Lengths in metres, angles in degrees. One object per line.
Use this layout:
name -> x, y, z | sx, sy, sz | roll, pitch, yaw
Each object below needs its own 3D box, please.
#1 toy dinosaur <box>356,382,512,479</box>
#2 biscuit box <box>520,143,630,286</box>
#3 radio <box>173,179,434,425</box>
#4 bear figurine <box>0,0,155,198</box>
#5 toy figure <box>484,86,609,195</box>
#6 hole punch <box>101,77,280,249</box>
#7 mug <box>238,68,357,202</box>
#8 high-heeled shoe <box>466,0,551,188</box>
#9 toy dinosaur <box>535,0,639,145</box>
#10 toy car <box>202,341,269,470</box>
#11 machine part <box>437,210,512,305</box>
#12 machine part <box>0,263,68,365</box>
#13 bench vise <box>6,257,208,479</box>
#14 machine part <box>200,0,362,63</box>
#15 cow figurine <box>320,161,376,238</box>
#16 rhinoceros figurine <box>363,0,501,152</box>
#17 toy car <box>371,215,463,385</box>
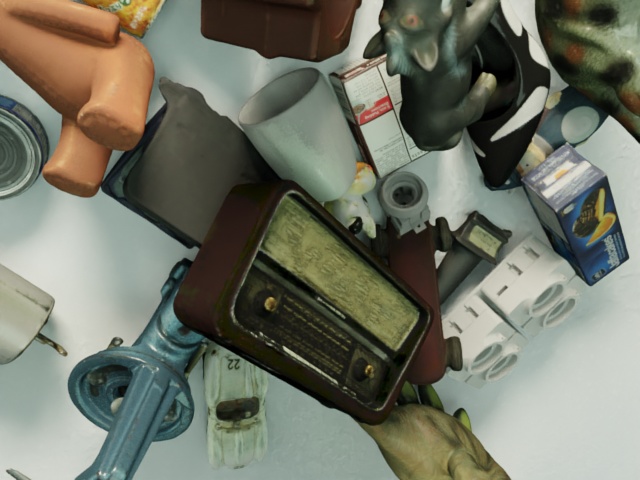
toy dinosaur -> 0.131, 0.252, 0.645 | 0.105, 0.199, 0.470 | -41, 121, 7
biscuit box -> 0.291, -0.020, 0.603 | 0.063, 0.059, 0.202 | -40, 138, 10
radio -> -0.004, 0.062, 0.471 | 0.229, 0.073, 0.131 | 40, 69, -34
bear figurine -> -0.221, -0.136, 0.377 | 0.195, 0.132, 0.120 | 27, 141, -35
toy figure -> 0.243, -0.108, 0.579 | 0.154, 0.058, 0.064 | -44, 82, 9
hole punch -> -0.119, -0.057, 0.485 | 0.142, 0.092, 0.116 | 38, 68, -28
mug -> -0.009, -0.094, 0.489 | 0.081, 0.109, 0.107 | -9, 129, 30
high-heeled shoe -> 0.129, -0.163, 0.487 | 0.145, 0.086, 0.248 | -12, 104, -31
toy dinosaur -> 0.256, -0.219, 0.466 | 0.131, 0.192, 0.404 | -35, 132, -32
toy car -> -0.098, 0.195, 0.628 | 0.073, 0.056, 0.201 | -5, 117, -15
machine part -> 0.164, 0.034, 0.638 | 0.084, 0.039, 0.138 | 23, 106, -35
machine part -> -0.326, 0.036, 0.464 | 0.079, 0.079, 0.243 | -43, 121, 7
bench vise -> -0.153, 0.133, 0.482 | 0.224, 0.241, 0.128 | -34, 113, 26
machine part -> -0.013, -0.227, 0.349 | 0.087, 0.201, 0.200 | 13, 115, 6
cow figurine -> 0.000, -0.001, 0.549 | 0.167, 0.068, 0.098 | -37, 121, 4
rhinoceros figurine -> 0.079, -0.153, 0.409 | 0.112, 0.073, 0.190 | -47, 144, -19
toy car -> 0.106, 0.062, 0.598 | 0.089, 0.053, 0.202 | -8, 96, 7
